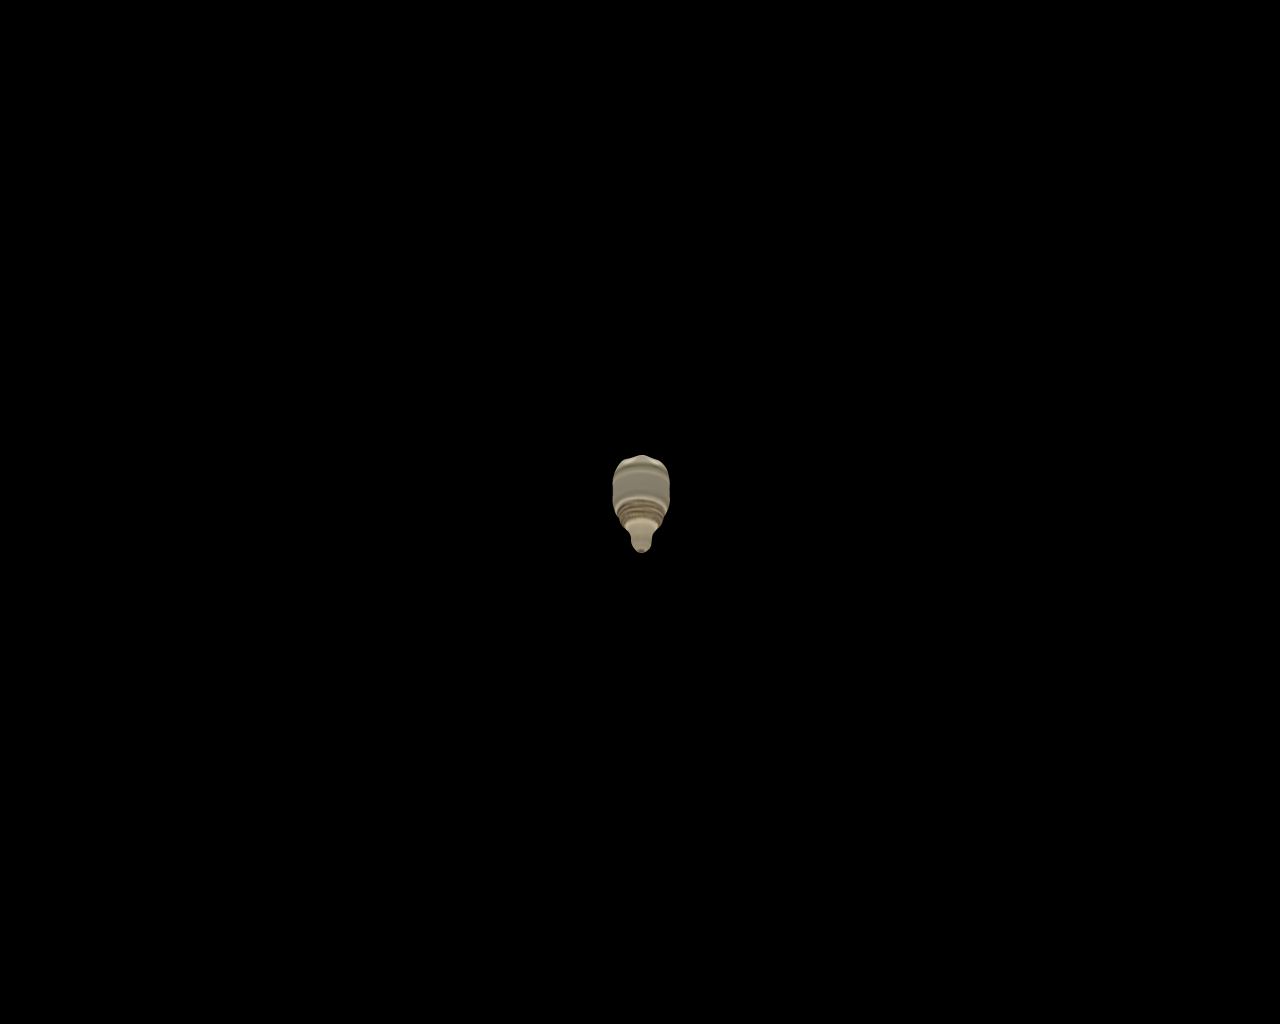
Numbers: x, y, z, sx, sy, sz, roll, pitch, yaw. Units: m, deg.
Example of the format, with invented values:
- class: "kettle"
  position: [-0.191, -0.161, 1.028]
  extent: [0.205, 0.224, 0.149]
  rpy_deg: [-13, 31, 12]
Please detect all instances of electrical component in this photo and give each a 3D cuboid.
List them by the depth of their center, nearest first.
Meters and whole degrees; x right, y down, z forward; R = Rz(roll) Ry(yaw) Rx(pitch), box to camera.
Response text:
- class: "electrical component"
  position: [0.001, -0.003, 0.650]
  extent: [0.035, 0.061, 0.035]
  rpy_deg: [0, -31, 0]
